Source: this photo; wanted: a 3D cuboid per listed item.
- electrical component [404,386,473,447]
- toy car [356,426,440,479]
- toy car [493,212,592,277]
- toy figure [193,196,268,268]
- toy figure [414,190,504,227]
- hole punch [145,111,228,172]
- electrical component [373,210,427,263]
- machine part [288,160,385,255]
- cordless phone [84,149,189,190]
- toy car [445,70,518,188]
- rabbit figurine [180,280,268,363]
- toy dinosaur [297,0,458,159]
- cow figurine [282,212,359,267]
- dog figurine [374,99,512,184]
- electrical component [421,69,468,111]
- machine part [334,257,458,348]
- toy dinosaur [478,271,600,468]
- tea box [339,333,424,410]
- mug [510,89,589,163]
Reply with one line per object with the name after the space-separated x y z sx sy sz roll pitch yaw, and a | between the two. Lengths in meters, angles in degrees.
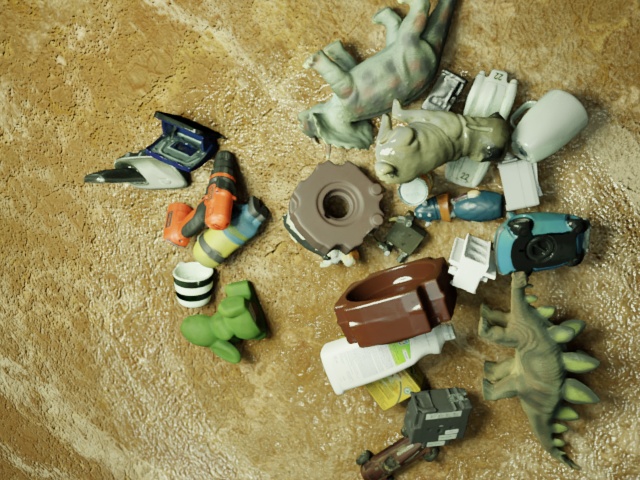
0.230 0.353 1.065 0.115 0.058 0.134 -1 128 -6 | electrical component
0.166 0.466 1.156 0.202 0.053 0.089 -42 87 25 | toy car
0.368 -0.007 0.917 0.162 0.103 0.109 -11 118 2 | toy car
-0.188 -0.014 1.108 0.180 0.089 0.082 -35 100 21 | toy figure
0.249 -0.058 0.970 0.155 0.058 0.064 0 100 24 | toy figure
-0.270 -0.195 1.069 0.142 0.116 0.092 21 105 10 | hole punch
0.153 -0.007 1.019 0.078 0.045 0.102 42 125 3 | electrical component
0.032 -0.061 0.996 0.179 0.056 0.179 1 79 -7 | machine part
-0.367 -0.137 1.083 0.147 0.184 0.088 1 102 19 | cordless phone
0.274 -0.189 0.922 0.074 0.056 0.201 20 111 12 | toy car
-0.210 0.182 1.165 0.170 0.121 0.158 -18 122 8 | rabbit figurine
0.116 -0.287 0.920 0.405 0.131 0.192 -28 108 19 | toy dinosaur
-0.002 -0.002 1.064 0.098 0.068 0.167 -41 87 30 | cow figurine
0.193 -0.141 0.839 0.191 0.172 0.121 10 145 21 | dog figurine
0.203 -0.231 0.923 0.048 0.075 0.119 31 109 8 | electrical component
0.141 0.111 0.976 0.202 0.201 0.087 -20 98 22 | machine part
0.395 0.247 0.973 0.199 0.105 0.470 -2 122 23 | toy dinosaur
0.122 0.247 1.095 0.098 0.068 0.169 -35 93 22 | tea box
0.354 -0.183 0.870 0.107 0.080 0.110 -44 51 -4 | mug
